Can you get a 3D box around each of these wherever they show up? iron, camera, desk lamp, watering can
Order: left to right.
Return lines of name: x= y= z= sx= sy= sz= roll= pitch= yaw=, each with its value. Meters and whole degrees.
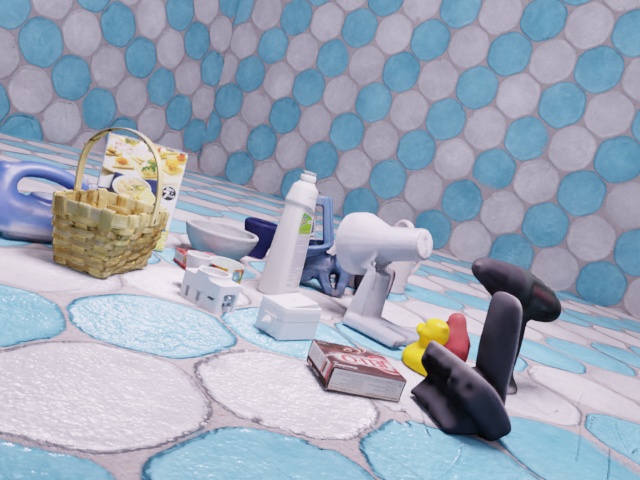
iron: x=-0.493 y=-0.074 z=1.045 sx=0.259 sy=0.141 sz=0.118 roll=9 pitch=10 yaw=-46
camera: x=0.109 y=0.081 z=1.388 sx=0.143 sy=0.101 sz=0.137 roll=18 pitch=7 yaw=8
desk lamp: x=0.116 y=0.065 z=1.070 sx=0.202 sy=0.213 sz=0.118 roll=22 pitch=9 yaw=40
watering can: x=0.199 y=0.039 z=1.534 sx=0.100 sy=0.194 sz=0.173 roll=23 pitch=10 yaw=42

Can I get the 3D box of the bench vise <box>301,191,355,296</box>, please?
bench vise: x=0.008 y=0.002 z=1.283 sx=0.208 sy=0.220 sz=0.121 roll=14 pitch=8 yaw=-21

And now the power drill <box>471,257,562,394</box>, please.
power drill: x=0.300 y=0.140 z=0.934 sx=0.230 sy=0.208 sz=0.075 roll=11 pitch=9 yaw=-38

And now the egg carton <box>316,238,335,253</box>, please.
egg carton: x=0.037 y=0.045 z=1.624 sx=0.151 sy=0.069 sz=0.107 roll=13 pitch=8 yaw=-28

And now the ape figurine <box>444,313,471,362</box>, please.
ape figurine: x=0.234 y=0.172 z=1.008 sx=0.078 sy=0.092 sz=0.076 roll=16 pitch=7 yaw=-3

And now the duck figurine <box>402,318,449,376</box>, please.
duck figurine: x=0.184 y=0.171 z=0.926 sx=0.078 sy=0.086 sz=0.104 roll=13 pitch=8 yaw=-27

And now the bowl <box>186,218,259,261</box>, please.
bowl: x=-0.226 y=0.008 z=1.286 sx=0.167 sy=0.075 sz=0.167 roll=16 pitch=7 yaw=-2

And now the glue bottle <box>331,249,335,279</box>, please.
glue bottle: x=0.071 y=0.020 z=1.473 sx=0.078 sy=0.173 sz=0.037 roll=16 pitch=7 yaw=-3

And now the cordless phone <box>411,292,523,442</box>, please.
cordless phone: x=0.202 y=0.148 z=0.746 sx=0.094 sy=0.185 sz=0.147 roll=13 pitch=8 yaw=-23

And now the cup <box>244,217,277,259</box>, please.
cup: x=-0.157 y=-0.004 z=1.458 sx=0.092 sy=0.095 sz=0.117 roll=15 pitch=7 yaw=-12
